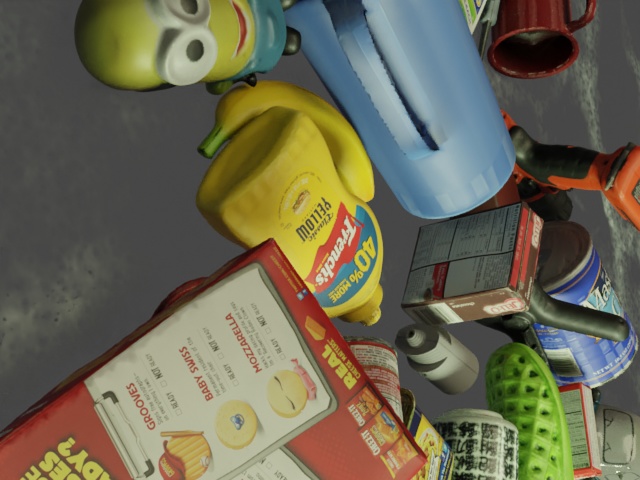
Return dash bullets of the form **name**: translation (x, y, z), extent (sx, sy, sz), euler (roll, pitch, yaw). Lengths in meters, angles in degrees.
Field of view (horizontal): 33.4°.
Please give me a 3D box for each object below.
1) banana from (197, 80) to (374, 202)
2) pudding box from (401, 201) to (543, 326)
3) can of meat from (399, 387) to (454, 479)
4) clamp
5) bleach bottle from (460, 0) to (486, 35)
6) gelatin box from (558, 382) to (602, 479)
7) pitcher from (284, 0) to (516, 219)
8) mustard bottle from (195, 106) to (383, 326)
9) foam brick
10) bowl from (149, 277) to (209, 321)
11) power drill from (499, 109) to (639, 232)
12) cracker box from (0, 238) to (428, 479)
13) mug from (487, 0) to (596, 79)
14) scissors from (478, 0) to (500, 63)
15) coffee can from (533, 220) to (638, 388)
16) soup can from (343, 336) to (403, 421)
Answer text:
- **banana**: translation (-0.016, -0.078, 0.802), extent (0.197, 0.037, 0.070), euler (13, 102, -49)
- **pudding box**: translation (0.129, 0.022, 0.907), extent (0.039, 0.114, 0.090), euler (43, 50, -35)
- **can of meat**: translation (0.058, 0.179, 0.826), extent (0.084, 0.058, 0.102), euler (51, 45, -36)
- **clamp**: translation (0.185, 0.073, 0.995), extent (0.171, 0.120, 0.039), euler (29, 43, -6)
- **bleach bottle**: translation (0.121, -0.252, 1.000), extent (0.102, 0.068, 0.250), euler (62, 38, -31)
- **gelatin box**: translation (0.229, 0.188, 1.031), extent (0.030, 0.073, 0.089), euler (30, 50, -48)
- **pitcher**: translation (0.065, -0.129, 0.842), extent (0.149, 0.145, 0.242), euler (-47, 126, -21)
- **mustard bottle**: translation (-0.005, 0.001, 0.766), extent (0.096, 0.058, 0.191), euler (-53, 133, -18)
- **foam brick**: translation (0.158, -0.024, 1.008), extent (0.051, 0.053, 0.078), euler (-27, 104, -52)
- **bowl**: translation (-0.047, 0.101, 0.700), extent (0.161, 0.055, 0.162), euler (16, 69, -52)
- **power drill**: translation (0.249, -0.052, 1.031), extent (0.184, 0.188, 0.057), euler (39, 77, -41)
- **cracker box**: translation (-0.065, 0.125, 0.585), extent (0.213, 0.072, 0.164), euler (-38, 95, -33)
- **mug**: translation (0.228, -0.229, 1.099), extent (0.093, 0.117, 0.081), euler (26, 57, -42)
- **scissors**: translation (0.178, -0.241, 1.065), extent (0.016, 0.096, 0.201), euler (16, 63, -14)
- **coffee can**: translation (0.244, 0.066, 1.064), extent (0.140, 0.103, 0.102), euler (57, 42, -29)
- **soup can**: translation (0.026, 0.129, 0.761), extent (0.068, 0.069, 0.102), euler (36, 39, -44)
